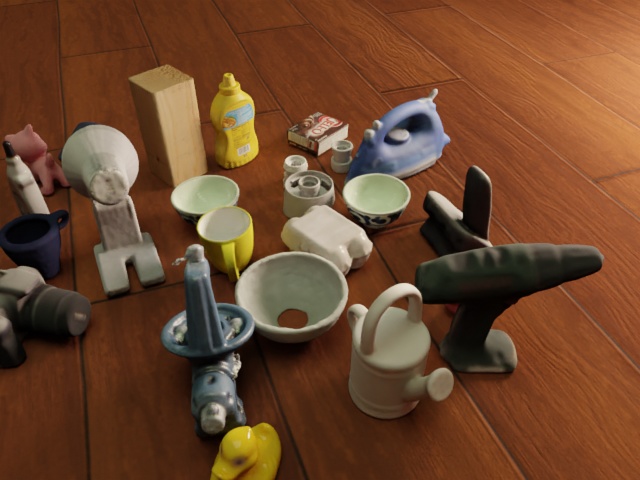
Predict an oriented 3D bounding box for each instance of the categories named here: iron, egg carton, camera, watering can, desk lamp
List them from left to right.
[{"bbox_3d":[-0.419,0.105,0.829,0.136,0.101,0.143,9,42,10],"label":"camera"},{"bbox_3d":[-0.333,-0.057,0.929,0.118,0.214,0.202,-18,44,-19],"label":"desk lamp"},{"bbox_3d":[0.009,0.003,0.972,0.107,0.069,0.149,-33,51,-32],"label":"egg carton"},{"bbox_3d":[0.150,-0.208,1.160,0.259,0.141,0.118,-29,49,-29],"label":"iron"},{"bbox_3d":[0.096,0.136,0.726,0.172,0.194,0.101,23,46,24],"label":"watering can"}]

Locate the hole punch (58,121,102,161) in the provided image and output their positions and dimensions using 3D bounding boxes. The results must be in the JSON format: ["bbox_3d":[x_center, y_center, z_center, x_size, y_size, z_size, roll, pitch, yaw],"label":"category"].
[{"bbox_3d":[-0.462,-0.176,1.157,0.108,0.091,0.101,15,43,17],"label":"hole punch"}]

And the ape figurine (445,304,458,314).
[{"bbox_3d":[0.227,0.072,0.877,0.078,0.092,0.076,-18,44,-20],"label":"ape figurine"}]

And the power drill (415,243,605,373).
[{"bbox_3d":[0.238,0.088,0.772,0.229,0.208,0.075,0,41,0],"label":"power drill"}]

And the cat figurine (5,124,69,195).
[{"bbox_3d":[-0.557,-0.166,1.126,0.127,0.118,0.067,29,49,29],"label":"cat figurine"}]

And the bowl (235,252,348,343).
[{"bbox_3d":[-0.041,0.098,0.860,0.167,0.075,0.167,0,41,0],"label":"bowl"}]

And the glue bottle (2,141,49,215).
[{"bbox_3d":[-0.519,-0.097,1.005,0.078,0.173,0.037,32,50,31],"label":"glue bottle"}]

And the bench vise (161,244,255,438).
[{"bbox_3d":[-0.129,0.126,0.717,0.122,0.220,0.206,-20,45,-21],"label":"bench vise"}]

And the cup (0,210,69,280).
[{"bbox_3d":[-0.455,0.010,0.942,0.091,0.095,0.118,22,46,23],"label":"cup"}]

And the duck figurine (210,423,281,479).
[{"bbox_3d":[-0.090,0.252,0.675,0.077,0.086,0.105,23,46,24],"label":"duck figurine"}]

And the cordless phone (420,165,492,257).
[{"bbox_3d":[0.238,-0.062,0.959,0.094,0.185,0.147,-17,44,-19],"label":"cordless phone"}]
